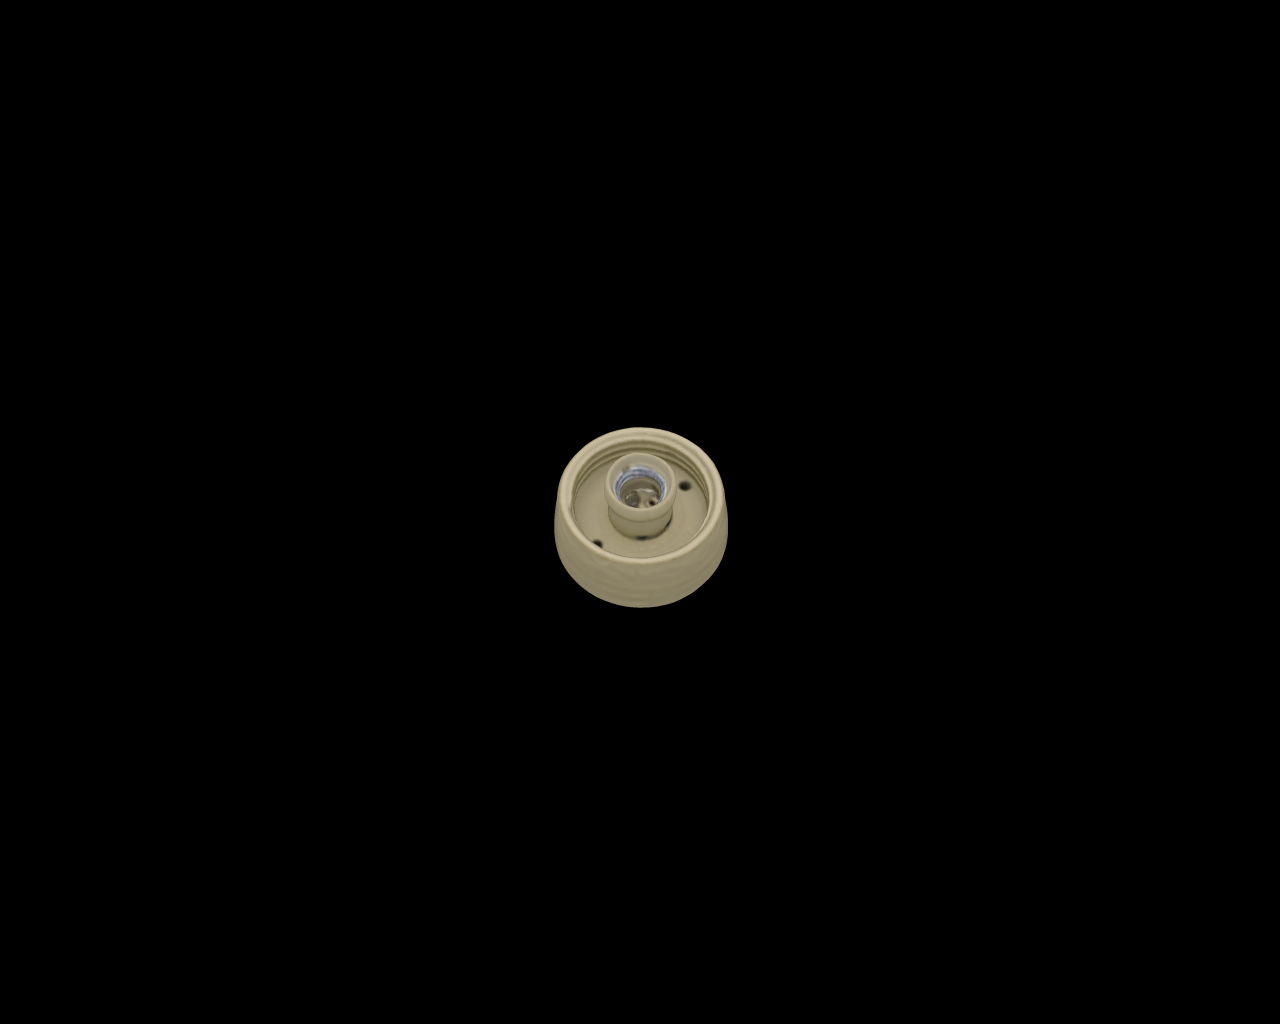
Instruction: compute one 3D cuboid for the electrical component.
[{"bbox_3d":[0.001,-0.003,0.650,0.108,0.108,0.060,0,-32,0],"label":"electrical component"}]
